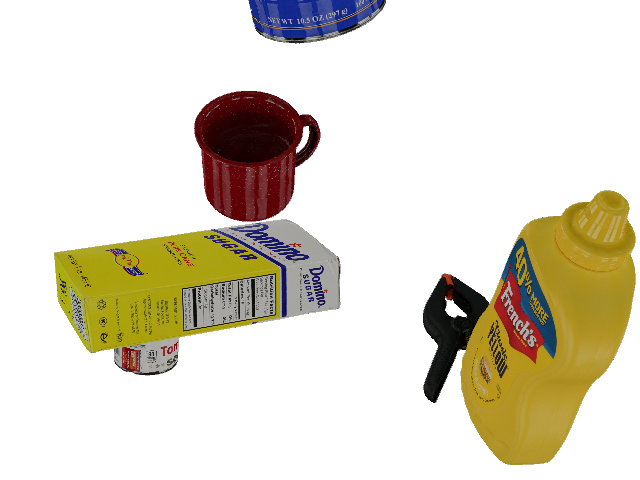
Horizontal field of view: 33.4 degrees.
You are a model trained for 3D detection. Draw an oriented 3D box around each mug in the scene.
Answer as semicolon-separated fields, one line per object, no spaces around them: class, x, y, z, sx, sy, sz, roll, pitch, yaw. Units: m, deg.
mug;-0.053;-0.076;0.944;0.117;0.093;0.081;-25;-34;-22

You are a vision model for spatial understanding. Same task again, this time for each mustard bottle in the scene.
mustard bottle;0.135;0.043;0.619;0.058;0.096;0.192;1;-42;-13

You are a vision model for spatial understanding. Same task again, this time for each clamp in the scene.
clamp;0.167;0.105;1.162;0.120;0.171;0.039;4;-44;-4

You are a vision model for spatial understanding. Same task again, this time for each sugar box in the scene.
sugar box;-0.084;0.027;0.730;0.176;0.048;0.093;-12;24;-22

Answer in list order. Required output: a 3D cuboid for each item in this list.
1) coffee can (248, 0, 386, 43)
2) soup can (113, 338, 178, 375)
coffee can;-0.014;-0.227;0.759;0.103;0.140;0.103;-9;37;7
soup can;-0.178;0.078;1.092;0.068;0.102;0.068;5;21;-2
